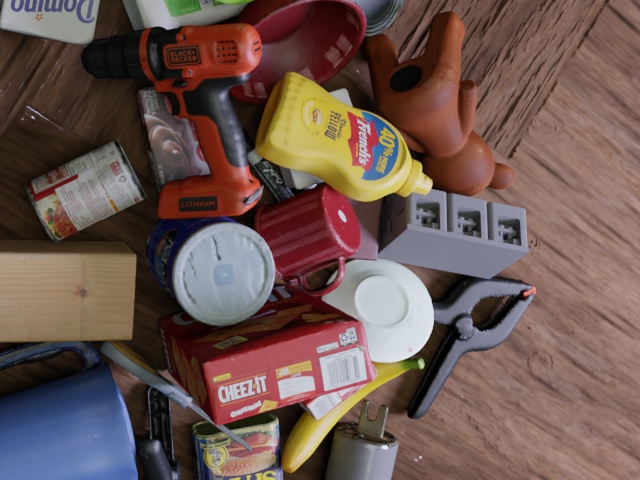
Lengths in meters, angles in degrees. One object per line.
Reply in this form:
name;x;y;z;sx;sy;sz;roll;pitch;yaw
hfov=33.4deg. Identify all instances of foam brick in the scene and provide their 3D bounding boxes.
foam brick;0.035;-0.020;1.191;0.051;0.053;0.078;2;98;-21

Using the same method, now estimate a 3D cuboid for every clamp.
clamp;-0.169;0.243;1.153;0.039;0.120;0.171;0;123;4
clamp;0.164;0.111;1.269;0.209;0.036;0.164;-20;107;-12

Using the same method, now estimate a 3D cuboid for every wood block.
wood block;-0.295;0.050;1.064;0.205;0.090;0.091;1;98;-20

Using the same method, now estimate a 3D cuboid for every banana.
banana;0.026;0.184;1.210;0.197;0.070;0.037;-39;106;-7

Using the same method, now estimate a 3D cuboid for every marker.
marker;-0.057;-0.073;1.166;0.020;0.020;0.121;-40;110;-9

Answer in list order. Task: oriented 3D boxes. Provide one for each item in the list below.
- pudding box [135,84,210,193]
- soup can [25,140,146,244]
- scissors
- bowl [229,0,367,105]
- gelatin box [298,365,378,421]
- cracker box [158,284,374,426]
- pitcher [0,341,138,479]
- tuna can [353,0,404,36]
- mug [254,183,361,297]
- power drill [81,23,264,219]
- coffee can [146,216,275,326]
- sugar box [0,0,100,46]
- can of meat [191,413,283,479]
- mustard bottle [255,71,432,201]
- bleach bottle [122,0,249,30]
pudding box;-0.138;-0.112;1.118;0.090;0.039;0.113;-14;104;-16
soup can;-0.235;-0.049;1.072;0.102;0.068;0.068;-27;108;-6
scissors;-0.159;0.158;1.138;0.201;0.096;0.016;41;84;-31
bowl;-0.035;-0.212;1.101;0.162;0.162;0.055;-19;65;-16
gelatin box;0.010;0.154;1.200;0.089;0.073;0.030;-36;119;-12
cracker box;-0.063;0.109;1.091;0.164;0.214;0.072;-14;102;-18
pitcher;-0.312;0.206;1.073;0.242;0.149;0.145;-13;129;-14
tuna can;0.050;-0.265;1.143;0.086;0.034;0.086;-24;130;-33
mug;-0.007;0.001;1.120;0.082;0.093;0.117;-23;69;24
power drill;-0.137;-0.116;1.043;0.185;0.057;0.188;-1;112;20
coffee can;-0.115;0.022;1.096;0.102;0.140;0.103;-4;101;-19
sugar box;-0.255;-0.285;1.042;0.093;0.048;0.176;8;96;-22
can of meat;-0.092;0.243;1.190;0.102;0.057;0.084;-7;99;-19
mustard bottle;0.032;-0.093;1.106;0.191;0.058;0.096;25;58;-17
bleach bottle;-0.081;-0.287;1.096;0.250;0.068;0.102;-24;104;-17
